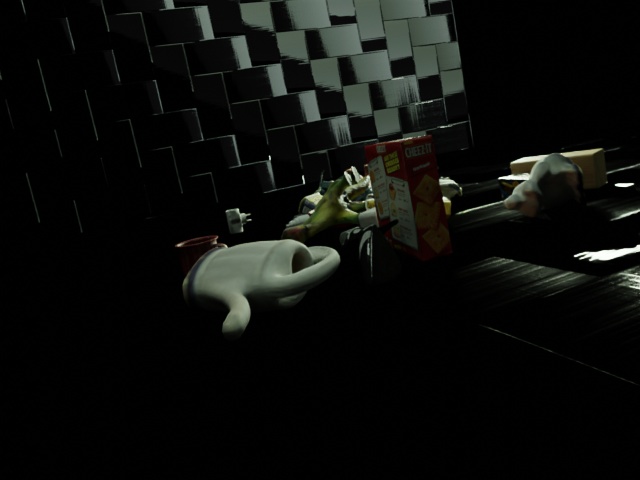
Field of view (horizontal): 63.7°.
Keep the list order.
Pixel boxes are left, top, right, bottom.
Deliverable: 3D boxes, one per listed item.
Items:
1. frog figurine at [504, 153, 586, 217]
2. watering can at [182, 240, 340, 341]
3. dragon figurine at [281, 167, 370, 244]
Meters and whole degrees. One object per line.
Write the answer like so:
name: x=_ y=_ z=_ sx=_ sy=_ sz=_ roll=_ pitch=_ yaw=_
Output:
frog figurine: x=0.466 y=-0.109 z=1.096 sx=0.159 sy=0.125 sz=0.135 roll=-18 pitch=-26 yaw=14
watering can: x=-0.106 y=0.065 z=0.752 sx=0.223 sy=0.103 sz=0.351 roll=-7 pitch=10 yaw=26
dragon figurine: x=0.004 y=-0.063 z=1.254 sx=0.241 sy=0.122 sz=0.414 roll=-30 pitch=4 yaw=17
